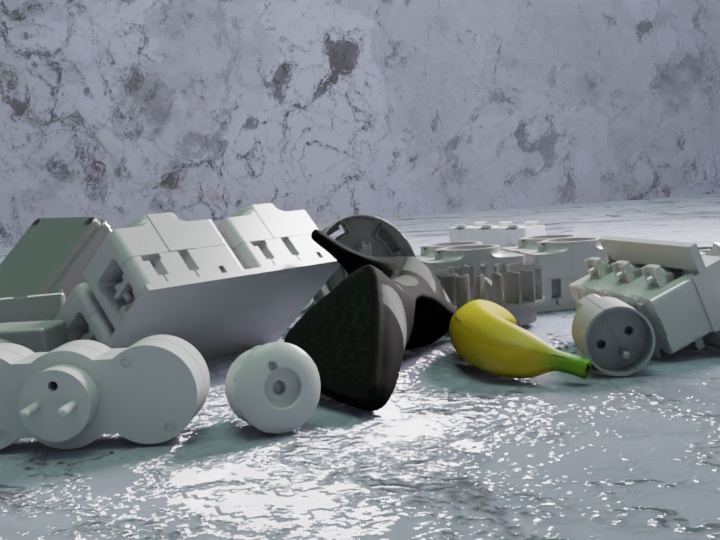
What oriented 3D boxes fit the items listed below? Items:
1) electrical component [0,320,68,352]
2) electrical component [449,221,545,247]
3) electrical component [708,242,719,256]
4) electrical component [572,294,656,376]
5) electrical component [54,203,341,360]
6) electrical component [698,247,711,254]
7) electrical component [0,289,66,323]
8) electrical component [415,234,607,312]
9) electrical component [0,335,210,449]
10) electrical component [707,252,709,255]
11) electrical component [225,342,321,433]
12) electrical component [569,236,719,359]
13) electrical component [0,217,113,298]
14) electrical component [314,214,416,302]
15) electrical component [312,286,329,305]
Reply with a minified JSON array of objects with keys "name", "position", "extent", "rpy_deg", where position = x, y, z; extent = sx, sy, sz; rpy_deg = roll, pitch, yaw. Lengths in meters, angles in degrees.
[{"name":"electrical component","position":[-0.232,0.062,0.690],"extent":[0.066,0.047,0.076],"rpy_deg":[-3,6,6]},{"name":"electrical component","position":[0.162,-0.024,1.278],"extent":[0.079,0.063,0.121],"rpy_deg":[-9,7,-42]},{"name":"electrical component","position":[0.277,0.015,0.761],"extent":[0.064,0.042,0.081],"rpy_deg":[12,31,-7]},{"name":"electrical component","position":[0.159,0.040,0.693],"extent":[0.043,0.043,0.081],"rpy_deg":[-3,5,3]},{"name":"electrical component","position":[-0.116,0.013,0.775],"extent":[0.186,0.060,0.105],"rpy_deg":[-10,-33,-49]},{"name":"electrical component","position":[0.306,0.001,1.008],"extent":[0.077,0.044,0.079],"rpy_deg":[-6,5,-24]},{"name":"electrical component","position":[-0.251,0.050,0.795],"extent":[0.062,0.061,0.096],"rpy_deg":[-5,-2,-20]},{"name":"electrical component","position":[0.143,0.004,1.003],"extent":[0.186,0.060,0.105],"rpy_deg":[-4,5,-10]},{"name":"electrical component","position":[-0.152,0.067,0.555],"extent":[0.138,0.052,0.073],"rpy_deg":[-3,5,2]},{"name":"electrical component","position":[0.268,0.012,0.847],"extent":[0.057,0.058,0.078],"rpy_deg":[-7,6,-8]},{"name":"electrical component","position":[-0.053,0.063,0.584],"extent":[0.048,0.048,0.062],"rpy_deg":[-6,-1,-27]},{"name":"electrical component","position":[0.201,0.021,0.750],"extent":[0.063,0.078,0.121],"rpy_deg":[-27,11,-12]},{"name":"electrical component","position":[-0.262,0.011,0.919],"extent":[0.109,0.056,0.108],"rpy_deg":[2,52,45]},{"name":"electrical component","position":[0.000,0.000,0.963],"extent":[0.099,0.099,0.064],"rpy_deg":[-6,-1,-21]},{"name":"electrical component","position":[-0.029,0.003,1.094],"extent":[0.099,0.064,0.099],"rpy_deg":[-3,5,0]}]
